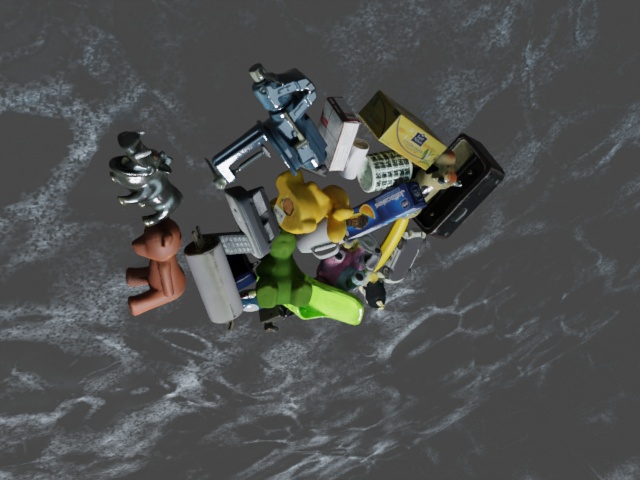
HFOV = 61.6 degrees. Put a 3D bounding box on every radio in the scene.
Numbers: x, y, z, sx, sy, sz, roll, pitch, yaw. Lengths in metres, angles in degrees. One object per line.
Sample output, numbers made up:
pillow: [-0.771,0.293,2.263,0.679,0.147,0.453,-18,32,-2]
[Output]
radio: [0.309,-0.118,1.255,0.073,0.131,0.229,11,128,-41]

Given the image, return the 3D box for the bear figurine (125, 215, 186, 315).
bear figurine: [-0.330,0.040,1.057,0.132,0.120,0.195,-13,138,-13]

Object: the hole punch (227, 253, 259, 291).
hole punch: [-0.202,0.087,1.217,0.142,0.092,0.115,-28,146,-5]

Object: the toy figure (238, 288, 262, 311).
toy figure: [-0.201,0.147,1.310,0.154,0.058,0.064,-3,120,-27]

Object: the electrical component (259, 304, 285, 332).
electrical component: [-0.125,0.183,1.368,0.078,0.102,0.045,-29,148,17]

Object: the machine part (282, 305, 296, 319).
machine part: [-0.070,0.178,1.411,0.084,0.039,0.139,-12,166,-13]

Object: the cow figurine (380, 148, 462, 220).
cow figurine: [0.232,-0.125,1.204,0.085,0.127,0.195,4,135,-39]

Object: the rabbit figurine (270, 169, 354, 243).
rabbit figurine: [0.001,-0.076,1.123,0.173,0.163,0.121,-14,131,-46]

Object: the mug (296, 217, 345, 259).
mug: [-0.003,-0.004,1.225,0.107,0.109,0.080,-21,153,13]

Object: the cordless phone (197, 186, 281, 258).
cordless phone: [-0.188,-0.033,1.092,0.184,0.089,0.146,-6,119,27]

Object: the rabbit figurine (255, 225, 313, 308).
rabbit figurine: [-0.080,0.047,1.173,0.121,0.159,0.170,2,102,-11]

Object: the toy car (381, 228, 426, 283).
toy car: [0.224,0.043,1.453,0.073,0.056,0.201,-1,134,-21]

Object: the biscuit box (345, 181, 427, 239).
biscuit box: [0.136,-0.065,1.194,0.203,0.063,0.059,-26,171,39]

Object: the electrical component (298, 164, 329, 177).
electrical component: [-0.016,-0.147,1.079,0.063,0.094,0.021,20,91,-11]

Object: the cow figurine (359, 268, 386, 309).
cow figurine: [0.141,0.119,1.454,0.068,0.098,0.167,-20,141,-1]

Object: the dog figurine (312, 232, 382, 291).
dog figurine: [0.040,0.083,1.343,0.191,0.108,0.219,-48,-177,-40]

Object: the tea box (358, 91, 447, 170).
tea box: [0.168,-0.218,1.082,0.169,0.098,0.068,22,119,-43]

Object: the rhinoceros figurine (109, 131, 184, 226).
rhinoceros figurine: [-0.303,-0.107,0.940,0.112,0.073,0.190,-24,143,-3]

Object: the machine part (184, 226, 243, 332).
machine part: [-0.215,0.082,1.099,0.079,0.079,0.242,-21,117,-10]

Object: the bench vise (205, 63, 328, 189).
bench vise: [-0.100,-0.182,0.946,0.241,0.129,0.223,-35,140,2]
